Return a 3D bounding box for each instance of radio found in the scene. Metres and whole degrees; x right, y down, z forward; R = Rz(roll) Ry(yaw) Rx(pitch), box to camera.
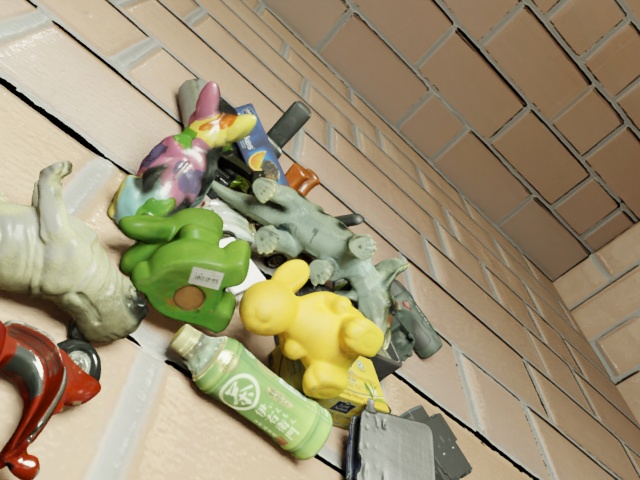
[{"bbox_3d":[0.025,0.150,0.897,0.229,0.073,0.131,30,27,-36],"label":"radio"}]

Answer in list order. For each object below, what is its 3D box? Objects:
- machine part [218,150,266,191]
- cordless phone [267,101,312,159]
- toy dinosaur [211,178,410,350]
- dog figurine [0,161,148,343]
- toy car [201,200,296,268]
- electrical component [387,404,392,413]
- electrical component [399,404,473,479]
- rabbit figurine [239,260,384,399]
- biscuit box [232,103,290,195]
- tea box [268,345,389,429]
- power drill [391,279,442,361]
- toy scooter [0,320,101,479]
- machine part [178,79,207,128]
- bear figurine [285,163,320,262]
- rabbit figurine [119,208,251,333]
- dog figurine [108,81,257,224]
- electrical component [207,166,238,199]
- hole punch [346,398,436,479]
[{"bbox_3d":[-0.152,-0.132,0.945,0.139,0.039,0.084,34,12,27],"label":"machine part"},{"bbox_3d":[-0.120,-0.251,1.164,0.146,0.184,0.089,44,27,-9],"label":"cordless phone"},{"bbox_3d":[-0.009,-0.002,0.889,0.405,0.131,0.192,39,3,17],"label":"toy dinosaur"},{"bbox_3d":[-0.284,0.038,0.535,0.121,0.172,0.190,-2,-69,68],"label":"dog figurine"},{"bbox_3d":[-0.121,-0.011,0.928,0.201,0.056,0.074,27,30,-41],"label":"toy car"},{"bbox_3d":[0.092,0.277,0.874,0.094,0.021,0.063,50,22,8],"label":"electrical component"},{"bbox_3d":[0.180,0.341,0.881,0.115,0.058,0.134,9,44,-59],"label":"electrical component"},{"bbox_3d":[-0.026,0.094,0.681,0.173,0.122,0.162,25,26,-31],"label":"rabbit figurine"},{"bbox_3d":[-0.119,-0.153,1.011,0.202,0.063,0.059,65,-17,10],"label":"biscuit box"},{"bbox_3d":[0.014,0.210,0.788,0.169,0.068,0.098,27,30,-37],"label":"tea box"},{"bbox_3d":[0.156,0.159,1.126,0.232,0.086,0.207,53,16,8],"label":"power drill"},{"bbox_3d":[-0.266,0.119,0.437,0.183,0.075,0.135,36,25,-36],"label":"toy scooter"},{"bbox_3d":[-0.241,-0.252,1.089,0.079,0.079,0.243,26,29,-41],"label":"machine part"},{"bbox_3d":[-0.014,-0.040,1.078,0.196,0.132,0.120,46,11,14],"label":"bear figurine"},{"bbox_3d":[-0.173,0.021,0.686,0.159,0.121,0.170,6,32,-12],"label":"rabbit figurine"},{"bbox_3d":[-0.189,-0.114,0.770,0.108,0.219,0.192,38,23,-13],"label":"dog figurine"},{"bbox_3d":[-0.184,-0.106,0.989,0.119,0.048,0.075,43,23,-6],"label":"electrical component"},{"bbox_3d":[0.086,0.304,0.736,0.116,0.092,0.142,20,48,-12],"label":"hole punch"}]
